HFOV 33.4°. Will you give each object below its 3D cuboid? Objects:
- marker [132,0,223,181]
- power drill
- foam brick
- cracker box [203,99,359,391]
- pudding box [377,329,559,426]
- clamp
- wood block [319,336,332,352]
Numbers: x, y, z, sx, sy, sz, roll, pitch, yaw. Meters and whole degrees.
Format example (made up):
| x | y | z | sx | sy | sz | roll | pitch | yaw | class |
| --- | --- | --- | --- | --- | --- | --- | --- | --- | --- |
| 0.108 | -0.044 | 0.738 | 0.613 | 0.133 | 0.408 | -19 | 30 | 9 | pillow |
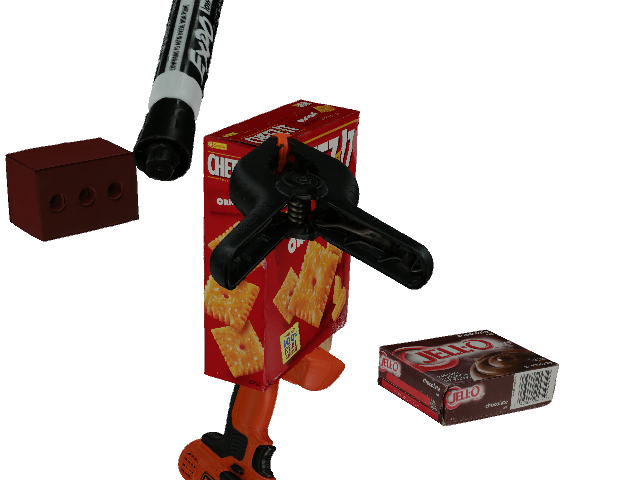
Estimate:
| x | y | z | sx | sy | sz | roll | pitch | yaw | class |
| --- | --- | --- | --- | --- | --- | --- | --- | --- | --- |
| -0.048 | -0.064 | 0.377 | 0.020 | 0.020 | 0.121 | 0 | 44 | 3 | marker |
| -0.046 | 0.182 | 0.984 | 0.057 | 0.188 | 0.185 | 14 | 11 | -47 | power drill |
| -0.177 | -0.038 | 0.759 | 0.078 | 0.053 | 0.051 | -16 | 28 | -35 | foam brick |
| -0.031 | 0.000 | 0.931 | 0.072 | 0.214 | 0.164 | 13 | 23 | 24 | cracker box |
| 0.115 | 0.106 | 0.841 | 0.113 | 0.039 | 0.090 | -3 | 16 | -31 | pudding box |
| -0.020 | -0.017 | 0.621 | 0.120 | 0.039 | 0.172 | 2 | 25 | -23 | clamp |
| -0.026 | 0.063 | 1.452 | 0.090 | 0.206 | 0.090 | 12 | 21 | 11 | wood block |
